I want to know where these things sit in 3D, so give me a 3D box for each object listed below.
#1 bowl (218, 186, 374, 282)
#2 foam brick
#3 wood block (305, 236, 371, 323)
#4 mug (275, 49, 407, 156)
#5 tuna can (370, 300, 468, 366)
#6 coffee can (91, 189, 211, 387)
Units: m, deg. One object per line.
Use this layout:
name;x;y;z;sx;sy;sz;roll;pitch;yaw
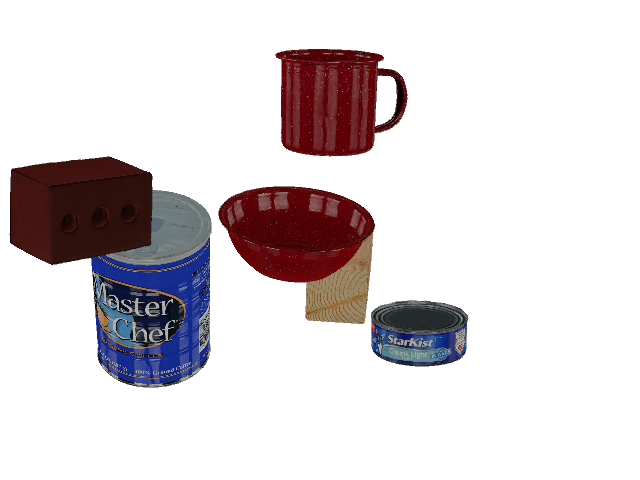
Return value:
bowl;-0.027;-0.001;1.109;0.162;0.055;0.162;5;26;-2
foam brick;-0.157;-0.021;0.700;0.078;0.053;0.051;-13;26;-41
wood block;0.032;0.041;1.650;0.091;0.090;0.206;3;23;4
mug;0.019;-0.120;0.924;0.117;0.081;0.093;-3;17;-16
tuna can;0.087;0.082;0.945;0.086;0.034;0.086;0;14;0
coffee can;-0.146;0.042;0.928;0.103;0.140;0.103;3;35;-2
